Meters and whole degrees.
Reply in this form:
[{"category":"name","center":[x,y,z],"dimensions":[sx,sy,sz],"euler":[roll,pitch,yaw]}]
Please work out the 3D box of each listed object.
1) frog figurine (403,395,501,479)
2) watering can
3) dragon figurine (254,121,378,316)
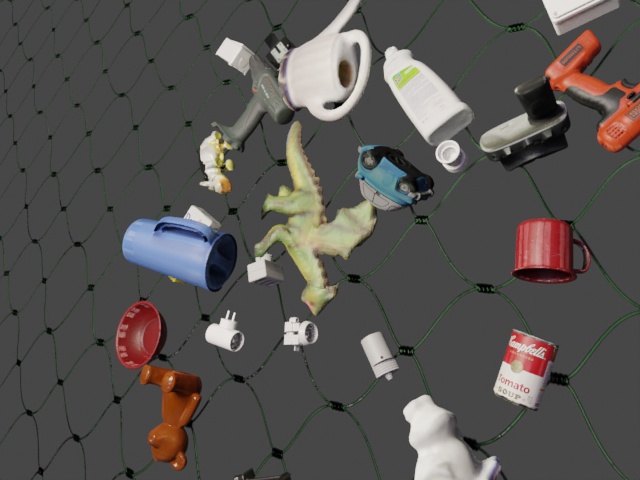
[{"category":"frog figurine","center":[0.179,0.324,0.771],"dimensions":[0.161,0.139,0.120],"euler":[37,126,18]},{"category":"watering can","center":[0.019,-0.421,1.161],"dimensions":[0.224,0.103,0.352],"euler":[-4,72,34]},{"category":"dragon figurine","center":[0.003,-0.054,1.068],"dimensions":[0.243,0.121,0.414],"euler":[8,80,18]}]
